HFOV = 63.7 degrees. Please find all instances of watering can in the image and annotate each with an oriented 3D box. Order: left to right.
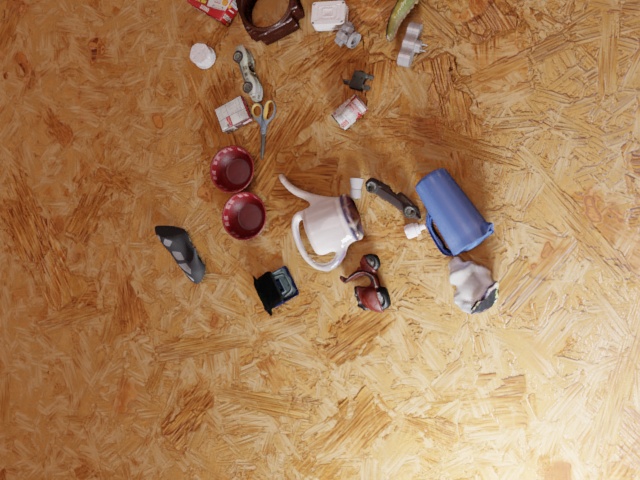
[{"bbox_3d":[0.005,-0.081,1.615,0.223,0.350,0.104,-22,-9,13],"label":"watering can"}]

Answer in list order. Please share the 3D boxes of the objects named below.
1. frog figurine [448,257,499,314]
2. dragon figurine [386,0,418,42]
[{"bbox_3d":[0.432,0.130,1.490,0.122,0.136,0.162,15,22,-42],"label":"frog figurine"},{"bbox_3d":[0.325,-0.798,1.580,0.243,0.412,0.121,2,-5,8],"label":"dragon figurine"}]
